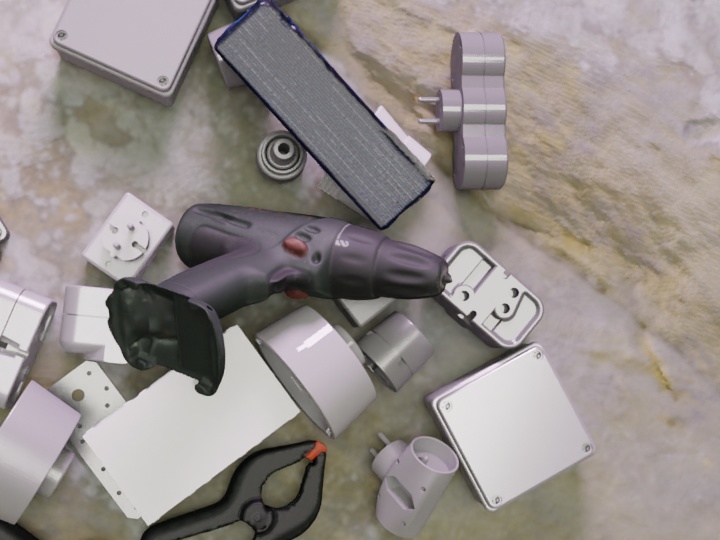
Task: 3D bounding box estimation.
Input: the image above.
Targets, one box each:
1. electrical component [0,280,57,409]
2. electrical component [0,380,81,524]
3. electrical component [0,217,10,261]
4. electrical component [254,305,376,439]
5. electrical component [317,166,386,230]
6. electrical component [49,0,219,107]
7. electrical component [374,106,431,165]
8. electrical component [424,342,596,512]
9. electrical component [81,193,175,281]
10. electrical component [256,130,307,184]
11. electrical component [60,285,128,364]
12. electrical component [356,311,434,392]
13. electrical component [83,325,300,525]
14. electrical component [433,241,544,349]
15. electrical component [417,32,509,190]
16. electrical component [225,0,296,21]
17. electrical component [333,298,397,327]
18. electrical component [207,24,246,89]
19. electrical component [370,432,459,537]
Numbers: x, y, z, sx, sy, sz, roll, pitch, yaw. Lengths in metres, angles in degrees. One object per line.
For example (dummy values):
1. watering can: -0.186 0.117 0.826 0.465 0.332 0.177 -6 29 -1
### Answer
1. electrical component: -0.296 0.058 0.878 0.059 0.054 0.095 22 84 -5
2. electrical component: -0.263 0.149 0.853 0.060 0.108 0.108 32 83 -10
3. electrical component: -0.330 -0.020 0.878 0.078 0.057 0.058 -32 91 -8
4. electrical component: -0.031 0.078 0.886 0.060 0.108 0.108 -37 91 -14
5. electrical component: -0.001 -0.074 0.928 0.081 0.043 0.043 32 83 -4
6. electrical component: -0.187 -0.210 0.907 0.109 0.056 0.108 24 84 -5
7. electrical component: 0.029 -0.106 0.936 0.065 0.044 0.044 39 83 -8
8. electrical component: 0.128 0.133 0.925 0.109 0.056 0.108 -28 90 -8
9. electrical component: -0.192 -0.025 0.885 0.047 0.077 0.065 35 83 -4
10. electrical component: -0.066 -0.097 0.912 0.043 0.062 0.043 0 87 -7
11. electrical component: -0.197 0.047 0.891 0.095 0.054 0.059 6 86 -7
12. electrical component: 0.029 0.068 0.918 0.047 0.055 0.055 -42 92 -11
13. electrical component: -0.138 0.125 0.886 0.150 0.062 0.089 -36 91 -10
14. electrical component: 0.104 0.022 0.927 0.095 0.059 0.053 41 83 -3
15. electrical component: 0.086 -0.139 0.939 0.074 0.052 0.138 0 86 -7
16. electrical component: -0.080 -0.285 0.925 0.109 0.056 0.108 -25 90 -8
17. electrical component: 0.000 0.000 0.922 0.066 0.047 0.076 -38 91 -8
18. electrical component: -0.100 -0.186 0.918 0.047 0.055 0.055 -21 89 -4
19. electrical component: 0.037 0.171 0.910 0.079 0.043 0.077 44 123 32
